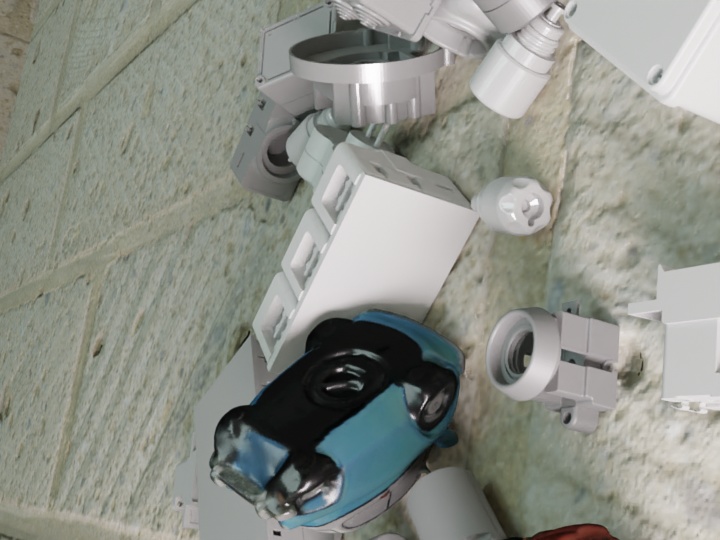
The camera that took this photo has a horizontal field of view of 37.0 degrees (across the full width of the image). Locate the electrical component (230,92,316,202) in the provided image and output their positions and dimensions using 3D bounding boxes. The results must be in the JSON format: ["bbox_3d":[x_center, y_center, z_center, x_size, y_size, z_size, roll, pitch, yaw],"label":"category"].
[{"bbox_3d":[-0.073,-0.113,0.959,0.089,0.050,0.055,-64,29,18],"label":"electrical component"}]

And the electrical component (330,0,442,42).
[{"bbox_3d":[0.024,-0.203,0.701,0.099,0.048,0.100,-60,27,6],"label":"electrical component"}]

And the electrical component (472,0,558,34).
[{"bbox_3d":[0.110,-0.200,0.604,0.138,0.074,0.052,-30,25,37],"label":"electrical component"}]

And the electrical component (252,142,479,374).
[{"bbox_3d":[0.000,0.000,0.721,0.150,0.089,0.061,-63,29,20],"label":"electrical component"}]

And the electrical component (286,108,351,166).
[{"bbox_3d":[-0.030,-0.113,0.890,0.078,0.040,0.040,-40,42,47],"label":"electrical component"}]

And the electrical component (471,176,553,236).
[{"bbox_3d":[0.086,-0.039,0.642,0.061,0.035,0.035,12,87,65],"label":"electrical component"}]

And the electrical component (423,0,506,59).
[{"bbox_3d":[0.073,-0.179,0.710,0.095,0.054,0.059,14,79,63],"label":"electrical component"}]

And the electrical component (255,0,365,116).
[{"bbox_3d":[-0.041,-0.172,0.895,0.096,0.061,0.061,-15,60,32],"label":"electrical component"}]

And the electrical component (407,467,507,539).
[{"bbox_3d":[0.058,0.151,0.583,0.043,0.043,0.081,-61,30,23],"label":"electrical component"}]

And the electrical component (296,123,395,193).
[{"bbox_3d":[0.002,-0.080,0.800,0.073,0.052,0.138,-64,29,19],"label":"electrical component"}]

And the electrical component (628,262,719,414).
[{"bbox_3d":[0.158,0.029,0.463,0.081,0.042,0.063,-14,65,60],"label":"electrical component"}]

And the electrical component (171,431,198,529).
[{"bbox_3d":[-0.133,0.184,0.925,0.064,0.042,0.081,-34,46,56],"label":"electrical component"}]

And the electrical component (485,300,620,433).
[{"bbox_3d":[0.098,0.046,0.550,0.048,0.055,0.066,-20,59,58],"label":"electrical component"}]

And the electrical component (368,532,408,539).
[{"bbox_3d":[0.005,0.189,0.666,0.078,0.040,0.040,-39,43,48],"label":"electrical component"}]

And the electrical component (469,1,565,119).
[{"bbox_3d":[0.100,-0.129,0.657,0.078,0.040,0.040,-56,32,31],"label":"electrical component"}]

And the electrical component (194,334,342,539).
[{"bbox_3d":[-0.072,0.158,0.803,0.105,0.060,0.186,-51,35,38],"label":"electrical component"}]

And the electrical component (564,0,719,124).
[{"bbox_3d":[0.166,-0.142,0.523,0.108,0.056,0.108,-62,30,23],"label":"electrical component"}]
